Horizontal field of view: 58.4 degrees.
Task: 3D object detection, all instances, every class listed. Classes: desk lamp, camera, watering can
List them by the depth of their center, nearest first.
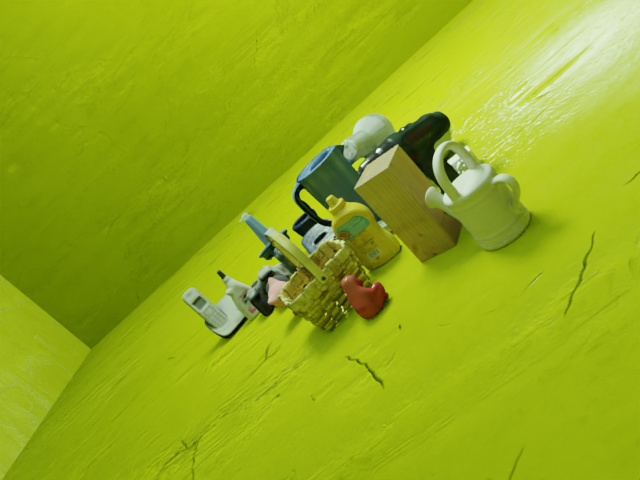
[{"bbox_3d":[0.252,-0.080,0.969,0.172,0.194,0.101,-32,19,37],"label":"watering can"},{"bbox_3d":[0.154,-0.218,1.550,0.117,0.214,0.203,-31,20,40],"label":"desk lamp"},{"bbox_3d":[-0.134,0.134,1.573,0.143,0.101,0.136,-45,15,-3],"label":"camera"}]

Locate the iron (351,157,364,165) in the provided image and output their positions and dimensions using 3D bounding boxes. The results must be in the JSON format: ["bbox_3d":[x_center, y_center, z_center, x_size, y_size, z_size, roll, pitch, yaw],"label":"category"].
[{"bbox_3d":[0.108,-0.188,1.726,0.258,0.141,0.118,-45,15,-2],"label":"iron"}]

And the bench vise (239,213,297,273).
[{"bbox_3d":[-0.139,-0.005,1.727,0.122,0.220,0.207,-51,17,-23],"label":"bench vise"}]

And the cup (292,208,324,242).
[{"bbox_3d":[-0.017,-0.037,1.737,0.092,0.095,0.117,-52,17,-27],"label":"cup"}]

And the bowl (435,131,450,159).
[{"bbox_3d":[0.282,-0.223,1.499,0.167,0.075,0.167,-40,16,14],"label":"bowl"}]

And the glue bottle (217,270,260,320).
[{"bbox_3d":[-0.235,0.149,1.654,0.078,0.173,0.037,-52,18,-27],"label":"glue bottle"}]

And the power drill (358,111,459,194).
[{"bbox_3d":[0.218,-0.154,1.225,0.230,0.208,0.075,-48,16,-12],"label":"power drill"}]

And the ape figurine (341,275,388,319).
[{"bbox_3d":[0.080,0.104,1.120,0.077,0.092,0.076,-26,23,48],"label":"ape figurine"}]

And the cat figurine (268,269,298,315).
[{"bbox_3d":[-0.072,0.125,1.408,0.128,0.118,0.067,-49,16,-17],"label":"cat figurine"}]

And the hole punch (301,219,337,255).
[{"bbox_3d":[0.014,0.006,1.551,0.108,0.091,0.101,-44,15,1],"label":"hole punch"}]

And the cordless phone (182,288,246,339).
[{"bbox_3d":[-0.305,0.188,1.707,0.148,0.185,0.094,-51,17,-24],"label":"cordless phone"}]
